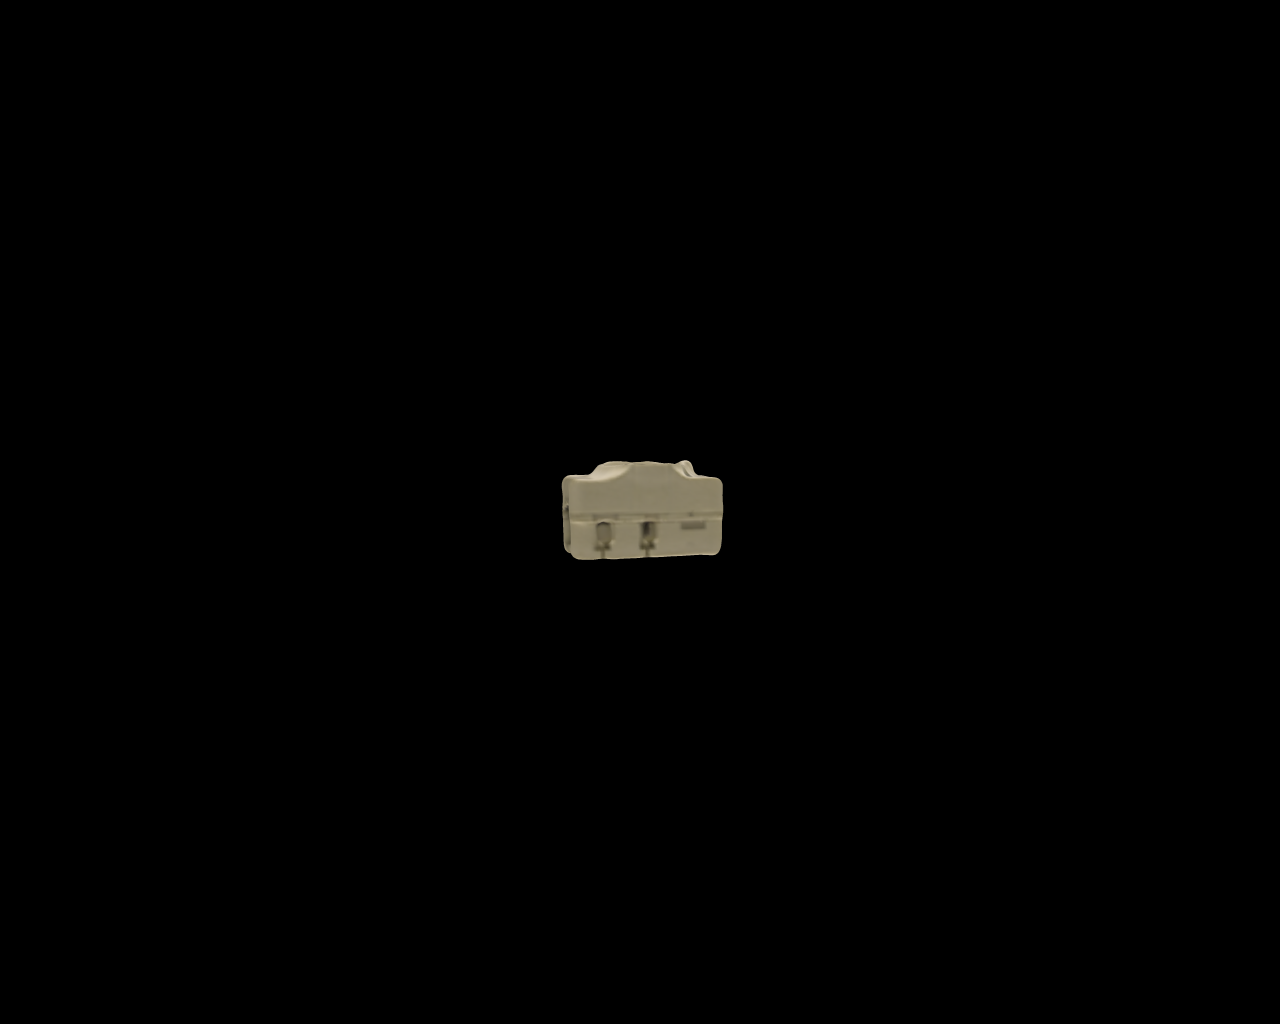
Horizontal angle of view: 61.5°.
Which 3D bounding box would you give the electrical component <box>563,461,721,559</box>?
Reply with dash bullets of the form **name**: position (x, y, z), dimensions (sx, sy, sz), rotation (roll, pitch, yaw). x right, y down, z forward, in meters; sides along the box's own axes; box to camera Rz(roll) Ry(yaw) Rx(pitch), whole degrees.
- **electrical component**: position (0.001, -0.003, 0.650), dimensions (0.089, 0.055, 0.050), rotation (-1, 4, -11)
